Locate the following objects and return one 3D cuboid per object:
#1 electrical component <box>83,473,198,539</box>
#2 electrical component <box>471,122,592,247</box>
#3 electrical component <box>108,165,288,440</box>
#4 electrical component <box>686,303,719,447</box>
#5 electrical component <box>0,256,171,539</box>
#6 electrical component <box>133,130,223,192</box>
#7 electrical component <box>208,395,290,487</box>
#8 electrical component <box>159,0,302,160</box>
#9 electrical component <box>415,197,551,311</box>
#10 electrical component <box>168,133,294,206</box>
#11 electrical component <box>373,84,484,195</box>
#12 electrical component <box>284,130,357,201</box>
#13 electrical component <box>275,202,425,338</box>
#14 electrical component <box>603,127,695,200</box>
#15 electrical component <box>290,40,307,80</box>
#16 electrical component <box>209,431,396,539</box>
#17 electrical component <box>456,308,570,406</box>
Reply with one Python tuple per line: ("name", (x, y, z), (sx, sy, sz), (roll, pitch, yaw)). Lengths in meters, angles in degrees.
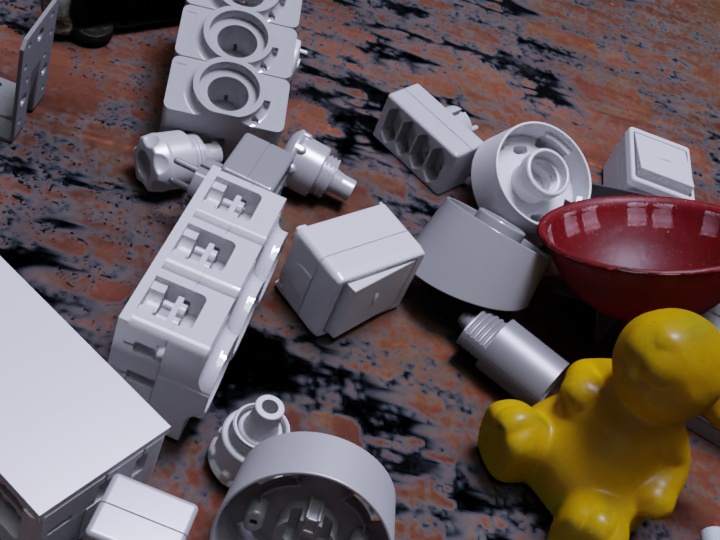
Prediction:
("electrical component", (-0.123, 0.157, 0.546), (0.047, 0.065, 0.076), (23, 42, -3))
("electrical component", (0.137, -0.069, 0.875), (0.099, 0.064, 0.099), (7, 72, -23))
("electrical component", (-0.099, 0.020, 0.674), (0.062, 0.089, 0.150), (23, 43, -2))
("electrical component", (0.276, 0.083, 0.793), (0.113, 0.078, 0.057), (31, 46, 6))
("electrical component", (-0.193, 0.076, 0.596), (0.150, 0.061, 0.089), (41, 45, 17))
("electrical component", (-0.132, -0.082, 0.793), (0.062, 0.043, 0.043), (-14, 55, -36))
("electrical component", (-0.061, 0.098, 0.635), (0.048, 0.062, 0.048), (13, 44, -13))
("electrical component", (-0.099, -0.165, 0.842), (0.089, 0.061, 0.150), (11, 62, -10))
("electrical component", (0.089, -0.010, 0.802), (0.099, 0.064, 0.099), (30, 9, -5))
("electrical component", (-0.098, -0.054, 0.751), (0.076, 0.083, 0.047), (25, 43, 0))
("electrical component", (0.070, -0.117, 0.917), (0.076, 0.047, 0.083), (-27, 64, -39))
("electrical component", (-0.033, -0.076, 0.832), (0.062, 0.048, 0.048), (28, 42, -6))
("electrical component", (0.000, 0.000, 0.759), (0.096, 0.061, 0.061), (-19, 58, -37))
("electrical component", (0.258, -0.083, 0.959), (0.062, 0.061, 0.096), (20, 43, -6))
("electrical component", (-0.086, -0.186, 0.918), (0.078, 0.040, 0.040), (17, 43, -8))
("electrical component", (-0.029, 0.139, 0.587), (0.099, 0.099, 0.064), (21, 37, -4))
("electrical component", (0.103, 0.058, 0.763), (0.081, 0.043, 0.043), (39, 45, 15))
